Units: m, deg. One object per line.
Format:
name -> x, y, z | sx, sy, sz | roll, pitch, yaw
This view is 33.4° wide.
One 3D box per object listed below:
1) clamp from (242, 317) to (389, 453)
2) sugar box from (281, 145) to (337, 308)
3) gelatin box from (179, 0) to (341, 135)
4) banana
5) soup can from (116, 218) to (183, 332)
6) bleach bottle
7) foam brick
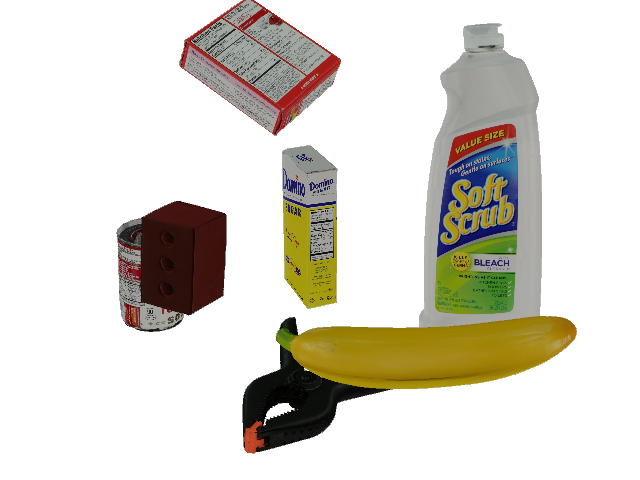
clamp -> -0.005, 0.153, 1.083 | 0.165, 0.036, 0.209 | 14, 30, 20
sugar box -> -0.014, -0.017, 1.288 | 0.048, 0.176, 0.093 | -11, 25, -18
gelatin box -> -0.043, -0.124, 0.753 | 0.089, 0.030, 0.073 | 36, 52, 11
banana -> 0.067, 0.067, 0.677 | 0.198, 0.037, 0.069 | 0, 26, 4
soup can -> -0.177, 0.036, 1.116 | 0.068, 0.102, 0.068 | 2, 25, -1
bleach bottle -> 0.126, -0.046, 0.861 | 0.103, 0.251, 0.068 | 1, 15, 20
foam brick -> -0.114, 0.014, 0.891 | 0.053, 0.078, 0.051 | 13, 21, 26
